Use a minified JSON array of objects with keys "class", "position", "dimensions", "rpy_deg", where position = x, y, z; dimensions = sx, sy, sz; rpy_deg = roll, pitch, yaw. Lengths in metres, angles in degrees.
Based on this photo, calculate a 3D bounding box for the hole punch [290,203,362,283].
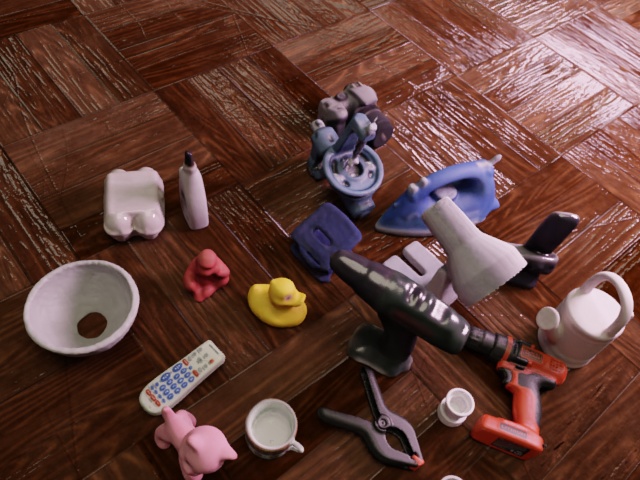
[{"class":"hole punch","position":[0.009,0.004,1.035],"dimensions":[0.101,0.091,0.108],"rpy_deg":[-32,64,-28]}]

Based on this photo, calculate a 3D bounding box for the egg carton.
[{"class":"egg carton","position":[-0.338,-0.067,1.046],"dimensions":[0.107,0.069,0.150],"rpy_deg":[-6,55,-13]}]

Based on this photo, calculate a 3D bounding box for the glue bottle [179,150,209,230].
[{"class":"glue bottle","position":[-0.229,-0.097,1.020],"dimensions":[0.037,0.173,0.078],"rpy_deg":[-20,59,-22]}]

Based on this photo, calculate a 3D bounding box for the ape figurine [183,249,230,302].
[{"class":"ape figurine","position":[-0.192,0.051,0.967],"dimensions":[0.078,0.092,0.076],"rpy_deg":[1,53,-8]}]

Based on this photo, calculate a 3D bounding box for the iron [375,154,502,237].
[{"class":"iron","position":[0.234,-0.092,1.110],"dimensions":[0.259,0.141,0.118],"rpy_deg":[-16,58,-20]}]

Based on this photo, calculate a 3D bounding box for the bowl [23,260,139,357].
[{"class":"bowl","position":[-0.367,0.118,0.900],"dimensions":[0.167,0.075,0.167],"rpy_deg":[4,53,-6]}]

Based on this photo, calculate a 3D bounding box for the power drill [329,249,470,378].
[{"class":"power drill","position":[0.106,0.124,0.887],"dimensions":[0.229,0.208,0.076],"rpy_deg":[24,54,9]}]

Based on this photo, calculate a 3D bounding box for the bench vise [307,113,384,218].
[{"class":"bench vise","position":[0.038,-0.169,1.086],"dimensions":[0.207,0.220,0.122],"rpy_deg":[38,57,19]}]

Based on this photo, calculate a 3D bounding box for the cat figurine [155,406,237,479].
[{"class":"cat figurine","position":[-0.174,0.277,0.786],"dimensions":[0.127,0.118,0.067],"rpy_deg":[39,57,19]}]

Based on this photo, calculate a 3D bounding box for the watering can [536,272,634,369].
[{"class":"watering can","position":[0.441,0.130,0.944],"dimensions":[0.173,0.194,0.100],"rpy_deg":[-24,61,-24]}]

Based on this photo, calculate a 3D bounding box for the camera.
[{"class":"camera","position":[0.086,-0.266,1.241],"dimensions":[0.143,0.101,0.136],"rpy_deg":[-26,62,-25]}]

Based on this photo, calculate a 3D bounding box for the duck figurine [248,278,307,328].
[{"class":"duck figurine","position":[-0.070,0.094,0.958],"dimensions":[0.104,0.086,0.077],"rpy_deg":[20,53,6]}]

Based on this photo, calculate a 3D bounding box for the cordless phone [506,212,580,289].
[{"class":"cordless phone","position":[0.370,-0.002,1.037],"dimensions":[0.147,0.185,0.094],"rpy_deg":[7,53,-3]}]

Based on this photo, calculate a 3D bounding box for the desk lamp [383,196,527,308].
[{"class":"desk lamp","position":[0.219,0.038,0.965],"dimensions":[0.118,0.213,0.202],"rpy_deg":[-33,64,-28]}]
